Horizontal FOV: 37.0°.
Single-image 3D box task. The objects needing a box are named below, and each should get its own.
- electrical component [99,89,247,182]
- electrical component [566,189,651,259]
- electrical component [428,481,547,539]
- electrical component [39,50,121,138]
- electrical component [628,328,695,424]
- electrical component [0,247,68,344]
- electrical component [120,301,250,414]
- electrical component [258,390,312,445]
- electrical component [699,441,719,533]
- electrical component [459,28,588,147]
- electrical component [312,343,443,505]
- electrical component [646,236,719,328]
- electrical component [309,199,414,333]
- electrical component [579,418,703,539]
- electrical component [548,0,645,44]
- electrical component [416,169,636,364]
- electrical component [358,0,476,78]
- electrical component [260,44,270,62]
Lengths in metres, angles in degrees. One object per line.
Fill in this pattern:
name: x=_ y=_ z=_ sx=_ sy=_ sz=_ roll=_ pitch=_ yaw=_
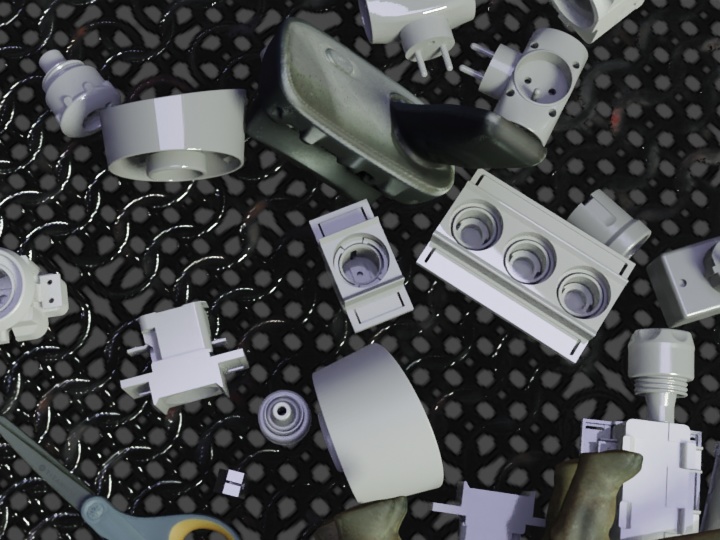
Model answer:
electrical component: x=-0.124 y=-0.094 z=0.724 sx=0.099 sy=0.099 sz=0.064 roll=-4 pitch=82 yaw=-2
electrical component: x=0.170 y=-0.028 z=0.742 sx=0.040 sy=0.040 sz=0.046 roll=-41 pitch=74 yaw=-10
electrical component: x=0.083 y=0.170 z=0.691 sx=0.081 sy=0.042 sz=0.063 roll=8 pitch=80 yaw=1
electrical component: x=-0.202 y=-0.127 z=0.755 sx=0.048 sy=0.048 sz=0.062 roll=-37 pitch=73 yaw=-9
electrical component: x=0.200 y=0.071 z=0.716 sx=0.043 sy=0.043 sz=0.062 roll=4 pitch=78 yaw=0
electrical component: x=-0.240 y=0.017 z=0.712 sx=0.078 sy=0.057 sz=0.058 roll=-8 pitch=77 yaw=-3
electrical component: x=-0.118 y=0.057 z=0.713 sx=0.081 sy=0.042 sz=0.063 roll=-14 pitch=75 yaw=-5
electrical component: x=-0.049 y=0.094 z=0.695 sx=0.035 sy=0.061 sz=0.035 roll=0 pitch=77 yaw=-1
electrical component: x=0.261 y=0.148 z=0.690 sx=0.061 sy=0.061 sz=0.096 roll=16 pitch=77 yaw=3
electrical component: x=0.110 y=-0.135 z=0.763 sx=0.079 sy=0.044 sz=0.077 roll=26 pitch=77 yaw=5
electrical component: x=0.010 y=0.098 z=0.678 sx=0.064 sy=0.099 sz=0.099 roll=-21 pitch=78 yaw=0
electrical component: x=0.247 y=-0.001 z=0.718 sx=0.083 sy=0.075 sz=0.047 roll=-16 pitch=77 yaw=-5
electrical component: x=0.000 y=0.000 z=0.718 sx=0.042 sy=0.063 sz=0.081 roll=-21 pitch=78 yaw=-7
electrical component: x=0.180 y=0.158 z=0.684 sx=0.079 sy=0.063 sz=0.121 roll=6 pitch=76 yaw=1
electrical component: x=0.141 y=-0.245 z=0.768 sx=0.062 sy=0.089 sz=0.150 roll=-38 pitch=80 yaw=-10
electrical component: x=0.109 y=-0.001 z=0.721 sx=0.121 sy=0.063 sz=0.078 roll=33 pitch=78 yaw=6
electrical component: x=0.045 y=-0.176 z=0.772 sx=0.077 sy=0.044 sz=0.079 roll=-14 pitch=77 yaw=-5
electrical component: x=-0.044 y=-0.130 z=0.760 sx=0.048 sy=0.048 sz=0.062 roll=-6 pitch=84 yaw=-3
